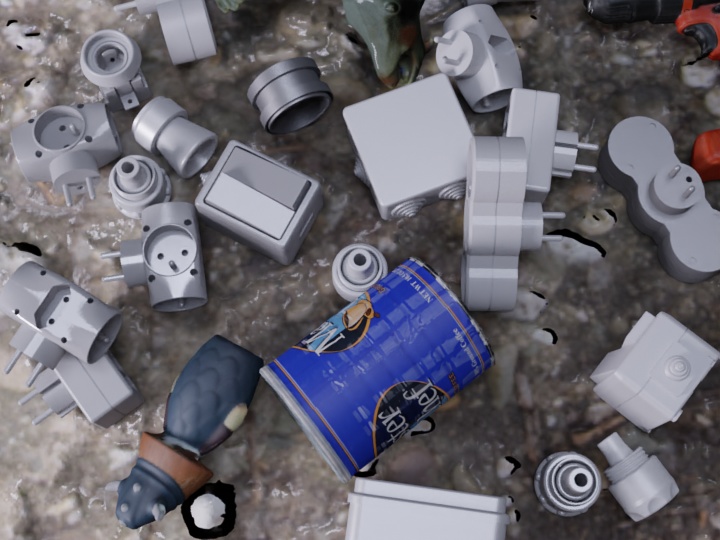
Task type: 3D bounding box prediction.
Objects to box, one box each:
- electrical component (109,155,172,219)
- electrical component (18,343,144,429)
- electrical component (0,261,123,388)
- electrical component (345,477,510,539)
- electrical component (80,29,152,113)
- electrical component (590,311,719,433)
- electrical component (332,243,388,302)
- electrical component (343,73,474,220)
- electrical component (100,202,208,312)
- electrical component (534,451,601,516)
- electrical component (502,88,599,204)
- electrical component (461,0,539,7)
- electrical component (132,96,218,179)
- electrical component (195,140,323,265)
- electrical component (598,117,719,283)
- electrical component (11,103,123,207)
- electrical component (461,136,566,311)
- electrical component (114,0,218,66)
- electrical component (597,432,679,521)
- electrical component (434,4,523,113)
[{"bbox_3d":[-0.176,-0.070,0.842,0.048,0.062,0.048,0,75,0],"label":"electrical component"},{"bbox_3d":[-0.220,0.085,0.810,0.076,0.047,0.083,-37,78,-9],"label":"electrical component"},{"bbox_3d":[-0.225,0.045,0.771,0.077,0.043,0.079,29,77,7],"label":"electrical component"},{"bbox_3d":[0.046,0.184,0.769,0.113,0.078,0.057,8,79,2],"label":"electrical component"},{"bbox_3d":[-0.198,-0.163,0.870,0.048,0.055,0.066,-24,77,-6],"label":"electrical component"},{"bbox_3d":[0.215,0.073,0.788,0.061,0.096,0.061,38,79,10],"label":"electrical component"},{"bbox_3d":[0.000,0.000,0.824,0.043,0.062,0.043,0,75,0],"label":"electrical component"},{"bbox_3d":[0.042,-0.096,0.856,0.100,0.048,0.099,-21,77,-5],"label":"electrical component"},{"bbox_3d":[-0.162,-0.007,0.835,0.079,0.044,0.077,-9,76,-2],"label":"electrical component"},{"bbox_3d":[0.155,0.155,0.784,0.048,0.062,0.048,0,76,0],"label":"electrical component"},{"bbox_3d":[0.152,-0.094,0.856,0.076,0.047,0.083,8,76,2],"label":"electrical component"},{"bbox_3d":[0.114,-0.240,0.898,0.065,0.044,0.044,-13,76,2],"label":"electrical component"},{"bbox_3d":[-0.148,-0.106,0.861,0.055,0.045,0.045,38,79,9],"label":"electrical component"},{"bbox_3d":[-0.084,-0.056,0.839,0.096,0.061,0.061,27,77,7],"label":"electrical component"},{"bbox_3d":[0.242,-0.059,0.834,0.052,0.073,0.138,-29,77,-7],"label":"electrical component"},{"bbox_3d":[-0.228,-0.086,0.852,0.077,0.044,0.079,-18,66,-4],"label":"electrical component"},{"bbox_3d":[0.117,-0.033,0.809,0.074,0.052,0.138,1,116,0],"label":"electrical component"},{"bbox_3d":[-0.170,-0.233,0.889,0.074,0.052,0.138,-15,75,-4],"label":"electrical component"},{"bbox_3d":[0.202,0.150,0.796,0.043,0.043,0.062,-34,77,-8],"label":"electrical component"},{"bbox_3d":[0.088,-0.172,0.865,0.079,0.043,0.077,-2,69,-47],"label":"electrical component"}]
